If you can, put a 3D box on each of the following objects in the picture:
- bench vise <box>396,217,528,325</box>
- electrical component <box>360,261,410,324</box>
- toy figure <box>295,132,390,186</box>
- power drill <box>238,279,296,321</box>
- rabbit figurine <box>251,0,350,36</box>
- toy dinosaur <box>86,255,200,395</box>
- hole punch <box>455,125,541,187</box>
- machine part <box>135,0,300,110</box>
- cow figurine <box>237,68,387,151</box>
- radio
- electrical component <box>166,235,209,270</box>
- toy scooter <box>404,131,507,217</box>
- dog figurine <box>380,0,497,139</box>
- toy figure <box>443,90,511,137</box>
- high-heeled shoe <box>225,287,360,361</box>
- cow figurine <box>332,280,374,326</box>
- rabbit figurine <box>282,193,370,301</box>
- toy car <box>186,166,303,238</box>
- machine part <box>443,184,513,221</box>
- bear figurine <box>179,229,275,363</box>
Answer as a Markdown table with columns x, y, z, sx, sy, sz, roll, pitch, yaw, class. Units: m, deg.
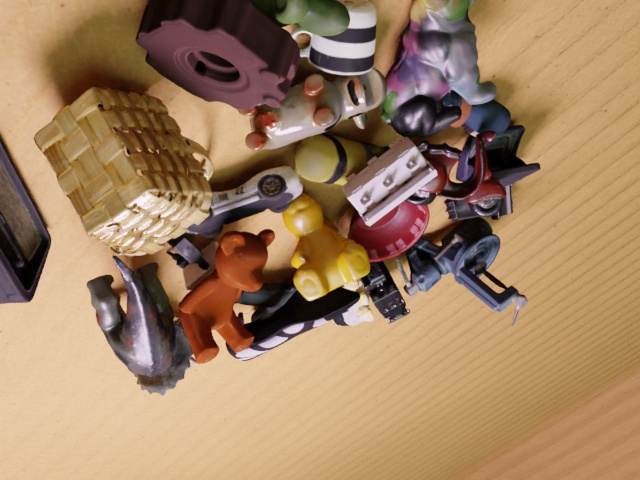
| x | y | z | sx | sy | sz | roll | pitch | yaw | class |
| --- | --- | --- | --- | --- | --- | --- | --- | --- | --- |
| 0.284 | 0.063 | 1.041 | 0.224 | 0.241 | 0.128 | -32 | 140 | -17 | bench vise |
| 0.120 | 0.088 | 1.068 | 0.058 | 0.115 | 0.134 | -31 | 141 | 4 | electrical component |
| 0.046 | -0.118 | 0.826 | 0.180 | 0.089 | 0.082 | 11 | 99 | -30 | toy figure |
| -0.079 | 0.085 | 1.004 | 0.232 | 0.086 | 0.207 | -42 | 144 | 23 | power drill |
| -0.017 | -0.292 | 0.583 | 0.121 | 0.159 | 0.170 | -1 | 150 | -40 | rabbit figurine |
| -0.269 | 0.147 | 0.833 | 0.131 | 0.192 | 0.405 | -28 | 174 | -14 | toy dinosaur |
| 0.306 | -0.139 | 0.952 | 0.142 | 0.092 | 0.116 | -15 | 170 | -15 | hole punch |
| -0.115 | -0.209 | 0.604 | 0.179 | 0.056 | 0.179 | 15 | 167 | 3 | machine part |
| -0.002 | -0.178 | 0.731 | 0.195 | 0.085 | 0.127 | -18 | -175 | 11 | cow figurine |
| -0.416 | -0.028 | 0.659 | 0.073 | 0.131 | 0.229 | -6 | 137 | -4 | radio |
| -0.229 | 0.010 | 0.852 | 0.045 | 0.078 | 0.102 | -46 | 144 | -8 | electrical component |
| 0.215 | -0.116 | 0.862 | 0.184 | 0.075 | 0.135 | 11 | 115 | 4 | toy scooter |
| 0.136 | -0.260 | 0.711 | 0.191 | 0.109 | 0.219 | -31 | 135 | 11 | dog figurine |
| 0.233 | -0.202 | 0.854 | 0.154 | 0.064 | 0.058 | 8 | 168 | -26 | toy figure |
| -0.049 | 0.160 | 0.976 | 0.249 | 0.086 | 0.145 | -7 | 136 | -8 | high-heeled shoe |
| 0.050 | 0.118 | 1.107 | 0.098 | 0.068 | 0.167 | -20 | 139 | 3 | cow figurine |
| -0.002 | -0.003 | 0.897 | 0.122 | 0.173 | 0.162 | -29 | -176 | 7 | rabbit figurine |
| -0.124 | -0.057 | 0.824 | 0.202 | 0.056 | 0.073 | -19 | 163 | 0 | toy car |
| 0.310 | -0.068 | 1.039 | 0.139 | 0.039 | 0.084 | -11 | 116 | -9 | machine part |
| -0.132 | 0.080 | 0.836 | 0.196 | 0.132 | 0.120 | -45 | 158 | 25 | bear figurine |
